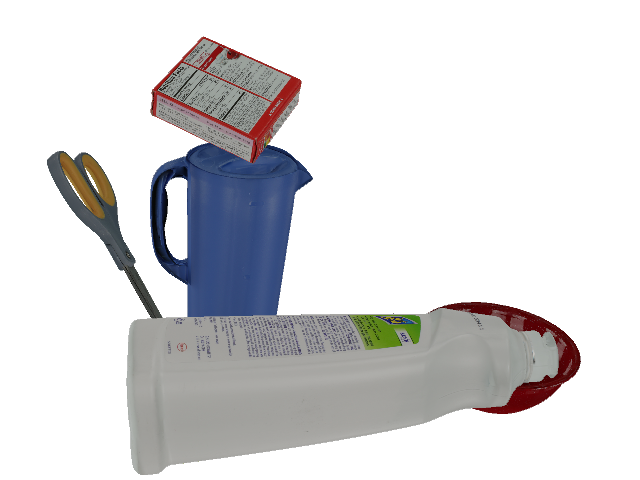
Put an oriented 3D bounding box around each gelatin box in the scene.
[{"bbox_3d":[-0.070,-0.105,0.790,0.089,0.073,0.030,25,-38,10],"label":"gelatin box"}]

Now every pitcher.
[{"bbox_3d":[-0.111,0.009,1.282,0.149,0.243,0.144,20,26,29],"label":"pitcher"}]

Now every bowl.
[{"bbox_3d":[0.171,0.123,1.055,0.162,0.055,0.162,5,26,-2],"label":"bowl"}]

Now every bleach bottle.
[{"bbox_3d":[0.016,0.079,0.620,0.250,0.068,0.102,-3,20,-7],"label":"bleach bottle"}]

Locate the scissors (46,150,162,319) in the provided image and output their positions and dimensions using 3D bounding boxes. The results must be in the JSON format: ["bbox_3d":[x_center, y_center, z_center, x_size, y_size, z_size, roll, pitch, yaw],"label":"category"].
[{"bbox_3d":[-0.177,0.001,0.952,0.016,0.201,0.096,-27,22,12],"label":"scissors"}]
